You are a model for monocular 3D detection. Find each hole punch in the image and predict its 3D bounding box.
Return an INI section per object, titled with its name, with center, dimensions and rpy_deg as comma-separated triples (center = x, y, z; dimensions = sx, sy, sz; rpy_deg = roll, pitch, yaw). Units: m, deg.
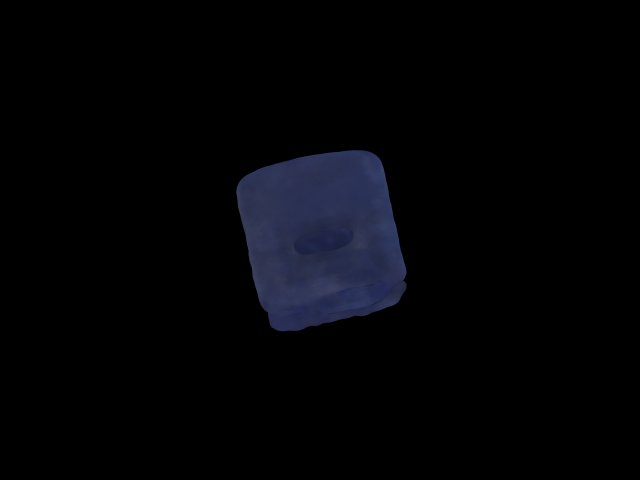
[hole punch]
center = 0.004, 0.001, 0.400
dimensions = 0.109, 0.091, 0.101
rpy_deg = -13, 62, -7
